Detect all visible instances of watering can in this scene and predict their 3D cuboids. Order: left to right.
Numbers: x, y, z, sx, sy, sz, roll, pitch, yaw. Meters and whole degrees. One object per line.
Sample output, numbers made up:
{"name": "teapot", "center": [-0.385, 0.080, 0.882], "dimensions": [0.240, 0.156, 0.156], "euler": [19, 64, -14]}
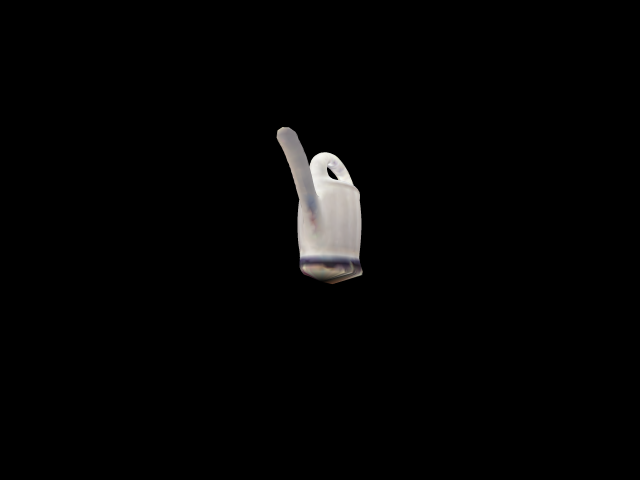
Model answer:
{"name": "watering can", "center": [0.003, -0.043, 0.850], "dimensions": [0.104, 0.226, 0.345], "euler": [-4, -9, 20]}
